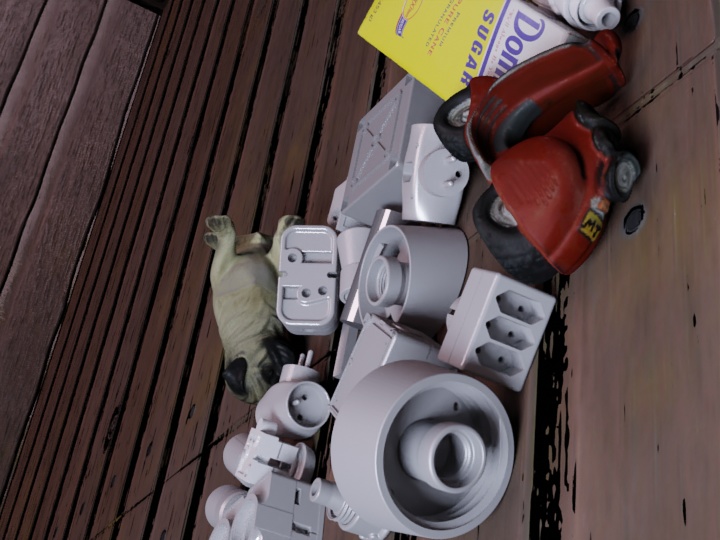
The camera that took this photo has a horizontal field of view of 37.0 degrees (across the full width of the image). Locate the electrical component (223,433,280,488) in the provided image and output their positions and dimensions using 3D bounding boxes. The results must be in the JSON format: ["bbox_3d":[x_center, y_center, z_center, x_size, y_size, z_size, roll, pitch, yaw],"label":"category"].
[{"bbox_3d":[-0.099,0.183,1.018,0.081,0.043,0.043,9,78,69],"label":"electrical component"}]

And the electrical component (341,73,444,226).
[{"bbox_3d":[0.037,-0.104,0.953,0.109,0.056,0.108,-36,37,54],"label":"electrical component"}]

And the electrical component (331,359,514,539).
[{"bbox_3d":[0.044,0.110,0.653,0.060,0.108,0.108,-1,68,62],"label":"electrical component"}]

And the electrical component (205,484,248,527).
[{"bbox_3d":[-0.118,0.229,1.017,0.055,0.045,0.045,-8,61,67],"label":"electrical component"}]

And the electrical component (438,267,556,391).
[{"bbox_3d":[0.082,0.036,0.712,0.065,0.047,0.077,-68,20,-2],"label":"electrical component"}]

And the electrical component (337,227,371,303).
[{"bbox_3d":[0.000,0.000,0.964,0.044,0.044,0.065,-44,36,48],"label":"electrical component"}]

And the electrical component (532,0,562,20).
[{"bbox_3d":[0.148,-0.206,0.802,0.048,0.048,0.062,-111,40,-62],"label":"electrical component"}]

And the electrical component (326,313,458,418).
[{"bbox_3d":[0.022,0.089,0.786,0.096,0.061,0.062,-66,21,4],"label":"electrical component"}]

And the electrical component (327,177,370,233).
[{"bbox_3d":[0.000,-0.064,1.027,0.064,0.042,0.081,-30,42,61],"label":"electrical component"}]

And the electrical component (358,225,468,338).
[{"bbox_3d":[0.041,0.011,0.851,0.099,0.064,0.099,-31,55,59],"label":"electrical component"}]

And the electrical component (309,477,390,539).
[{"bbox_3d":[-0.005,0.166,0.774,0.048,0.062,0.048,-51,26,37],"label":"electrical component"}]

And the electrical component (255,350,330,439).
[{"bbox_3d":[-0.058,0.112,0.988,0.077,0.043,0.079,-28,44,60],"label":"electrical component"}]

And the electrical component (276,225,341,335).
[{"bbox_3d":[-0.046,0.011,1.012,0.059,0.054,0.095,71,-159,-75],"label":"electrical component"}]

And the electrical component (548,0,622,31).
[{"bbox_3d":[0.161,-0.187,0.748,0.048,0.048,0.062,-57,29,27],"label":"electrical component"}]

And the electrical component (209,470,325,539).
[{"bbox_3d":[-0.086,0.270,0.871,0.105,0.060,0.186,-47,29,44],"label":"electrical component"}]

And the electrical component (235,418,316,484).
[{"bbox_3d":[-0.073,0.170,0.948,0.048,0.055,0.066,-3,67,68],"label":"electrical component"}]

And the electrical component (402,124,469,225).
[{"bbox_3d":[0.062,-0.075,0.845,0.079,0.043,0.077,-169,85,-79],"label":"electrical component"}]
